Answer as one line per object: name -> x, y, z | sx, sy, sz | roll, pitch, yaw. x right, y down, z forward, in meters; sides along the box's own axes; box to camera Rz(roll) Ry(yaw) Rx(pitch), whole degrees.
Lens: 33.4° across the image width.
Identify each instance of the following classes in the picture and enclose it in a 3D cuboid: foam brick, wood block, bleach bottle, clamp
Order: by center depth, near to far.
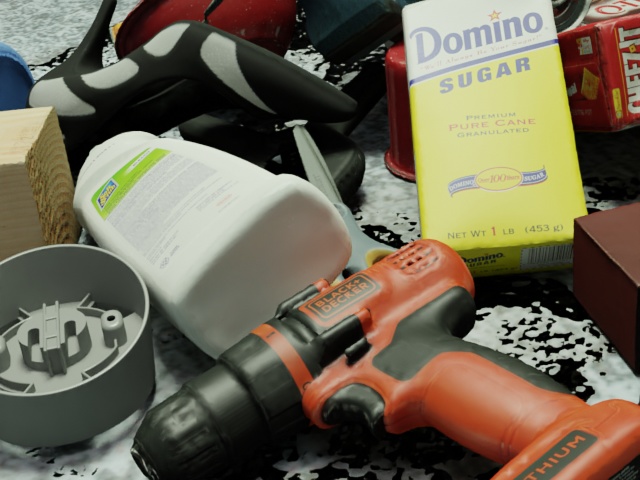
foam brick -> 0.166, 0.022, 0.539 | 0.053, 0.051, 0.078 | -11, 29, -6
bleach bottle -> -0.084, -0.020, 0.632 | 0.102, 0.068, 0.251 | -43, 33, -8
wood block -> -0.264, -0.017, 0.662 | 0.206, 0.091, 0.090 | -6, 29, 2
clamp -> -0.029, -0.058, 0.739 | 0.164, 0.036, 0.210 | -12, 32, 9

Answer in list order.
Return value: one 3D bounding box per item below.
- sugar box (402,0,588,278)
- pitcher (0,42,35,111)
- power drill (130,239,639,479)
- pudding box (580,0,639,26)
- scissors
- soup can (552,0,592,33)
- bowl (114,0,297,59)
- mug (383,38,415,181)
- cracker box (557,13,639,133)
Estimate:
sugar box -> 0.100, -0.066, 0.629 | 0.093, 0.048, 0.176 | -5, 64, 5
pitcher -> -0.339, -0.116, 0.808 | 0.243, 0.149, 0.144 | 8, 31, 19
power drill -> 0.032, 0.081, 0.451 | 0.184, 0.057, 0.188 | -32, 38, -21
pudding box -> 0.250, -0.184, 0.901 | 0.113, 0.039, 0.090 | -21, 32, -23
scissors -> -0.004, 0.001, 0.610 | 0.096, 0.016, 0.202 | -26, 46, -17
soup can -> 0.161, -0.198, 0.854 | 0.068, 0.068, 0.102 | -16, 17, -15
bowl -> -0.080, -0.157, 0.860 | 0.162, 0.162, 0.055 | -19, 75, -21
mug -> 0.085, -0.089, 0.722 | 0.093, 0.081, 0.117 | 0, 30, 12
cracker box -> 0.252, -0.123, 0.715 | 0.213, 0.072, 0.164 | -13, 7, -9
